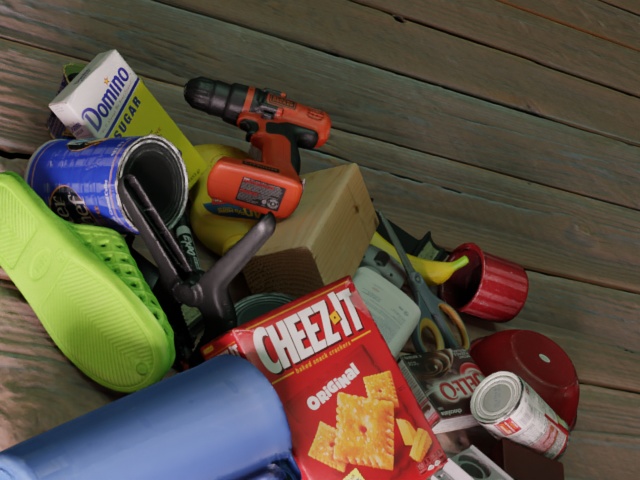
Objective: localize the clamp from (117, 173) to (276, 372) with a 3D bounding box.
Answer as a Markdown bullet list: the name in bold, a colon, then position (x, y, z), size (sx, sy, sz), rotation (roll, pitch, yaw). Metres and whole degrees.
- **clamp**: position (-0.131, 0.038, 1.035), size (0.165, 0.210, 0.036), rotation (22, 32, 17)

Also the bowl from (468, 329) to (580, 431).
- **bowl**: position (0.257, 0.161, 1.294), size (0.162, 0.055, 0.162), rotation (21, 35, -16)

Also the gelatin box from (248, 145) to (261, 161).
- **gelatin box**: position (-0.067, -0.101, 1.350), size (0.030, 0.089, 0.073), rotation (3, 42, -21)

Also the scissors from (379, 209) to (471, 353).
- **scissors**: position (0.109, 0.065, 1.279), size (0.201, 0.016, 0.096), rotation (52, 46, -7)

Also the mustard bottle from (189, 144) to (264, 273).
- **mustard bottle**: position (-0.108, -0.034, 1.263), size (0.096, 0.058, 0.192), rotation (7, 41, -24)

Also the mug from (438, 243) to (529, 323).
- **mug**: position (0.206, 0.057, 1.372), size (0.081, 0.093, 0.117), rotation (18, -1, -27)

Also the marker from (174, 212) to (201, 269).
- **marker**: position (-0.150, 0.011, 1.208), size (0.020, 0.020, 0.121), rotation (9, 39, -29)

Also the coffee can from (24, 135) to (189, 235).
- **coffee can**: position (-0.222, -0.056, 1.105), size (0.141, 0.103, 0.102), rotation (1, 17, 36)

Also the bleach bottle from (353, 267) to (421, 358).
- **bleach bottle**: position (0.019, 0.126, 1.153), size (0.102, 0.068, 0.250), rotation (35, 37, 9)

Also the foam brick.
- **foam brick**: position (0.216, 0.259, 1.141), size (0.078, 0.051, 0.053), rotation (25, 36, -9)

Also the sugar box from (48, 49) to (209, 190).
- **sugar box**: position (-0.211, -0.116, 1.198), size (0.176, 0.048, 0.093), rotation (53, 56, -29)

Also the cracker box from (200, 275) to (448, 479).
- **cracker box**: position (0.009, 0.160, 1.017), size (0.163, 0.072, 0.214), rotation (-23, 83, -42)

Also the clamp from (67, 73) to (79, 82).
- **clamp**: position (-0.238, -0.125, 1.239), size (0.171, 0.120, 0.039), rotation (5, 22, -40)

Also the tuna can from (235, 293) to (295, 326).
- **tuna can**: position (-0.056, 0.093, 1.128), size (0.086, 0.034, 0.086), rotation (-5, 32, 3)

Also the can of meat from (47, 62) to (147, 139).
- **can of meat**: position (-0.268, -0.158, 1.277), size (0.101, 0.084, 0.057), rotation (4, 42, -34)

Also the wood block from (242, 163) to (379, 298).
- **wood block**: position (-0.007, 0.002, 1.235), size (0.091, 0.090, 0.205), rotation (68, 26, -22)

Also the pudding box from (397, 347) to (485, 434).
- **pudding box**: position (0.143, 0.170, 1.209), size (0.113, 0.039, 0.090), rotation (-4, 48, -40)

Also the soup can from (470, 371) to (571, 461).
- **soup can**: position (0.220, 0.198, 1.172), size (0.102, 0.069, 0.068), rotation (43, 25, -31)

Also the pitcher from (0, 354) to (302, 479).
- **pitcher**: position (-0.142, 0.194, 0.881), size (0.242, 0.149, 0.145), rotation (-17, 82, -43)

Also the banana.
- **banana**: position (0.088, 0.008, 1.355), size (0.198, 0.069, 0.037), rotation (28, -5, 10)

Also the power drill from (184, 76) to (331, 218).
- **power drill**: position (-0.081, -0.115, 1.243), size (0.184, 0.057, 0.187), rotation (15, 40, -6)
